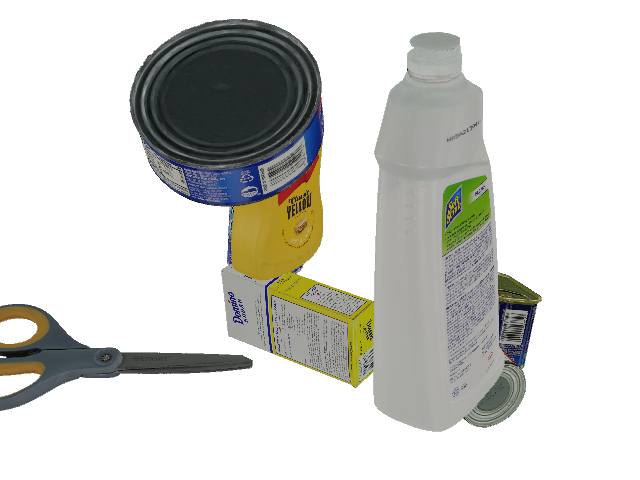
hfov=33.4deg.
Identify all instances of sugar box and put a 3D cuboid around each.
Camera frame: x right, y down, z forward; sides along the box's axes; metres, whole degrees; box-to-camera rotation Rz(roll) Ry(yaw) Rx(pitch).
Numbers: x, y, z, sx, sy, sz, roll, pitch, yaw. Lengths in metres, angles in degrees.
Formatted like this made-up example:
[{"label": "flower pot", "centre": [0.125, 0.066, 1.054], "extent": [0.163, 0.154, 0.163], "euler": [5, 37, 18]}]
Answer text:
[{"label": "sugar box", "centre": [-0.024, 0.085, 1.150], "extent": [0.176, 0.093, 0.048], "euler": [21, 38, 32]}]

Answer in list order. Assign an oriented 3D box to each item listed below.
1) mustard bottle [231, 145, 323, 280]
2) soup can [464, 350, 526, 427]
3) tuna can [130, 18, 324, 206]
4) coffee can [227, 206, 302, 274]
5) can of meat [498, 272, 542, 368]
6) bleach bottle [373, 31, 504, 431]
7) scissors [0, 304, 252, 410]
[{"label": "mustard bottle", "centre": [-0.036, -0.067, 0.905], "extent": [0.058, 0.192, 0.096], "euler": [23, 38, 33]}, {"label": "soup can", "centre": [0.130, 0.112, 0.960], "extent": [0.068, 0.068, 0.102], "euler": [0, 25, -26]}, {"label": "tuna can", "centre": [-0.041, -0.058, 0.485], "extent": [0.086, 0.086, 0.034], "euler": [0, -33, 5]}, {"label": "coffee can", "centre": [-0.068, -0.034, 1.382], "extent": [0.103, 0.140, 0.103], "euler": [3, 28, -2]}, {"label": "can of meat", "centre": [0.195, 0.088, 1.186], "extent": [0.057, 0.084, 0.102], "euler": [4, 15, -20]}, {"label": "bleach bottle", "centre": [0.074, -0.007, 0.664], "extent": [0.068, 0.251, 0.102], "euler": [17, 36, 30]}, {"label": "scissors", "centre": [-0.152, 0.069, 0.718], "extent": [0.201, 0.016, 0.096], "euler": [-11, 44, -6]}]
